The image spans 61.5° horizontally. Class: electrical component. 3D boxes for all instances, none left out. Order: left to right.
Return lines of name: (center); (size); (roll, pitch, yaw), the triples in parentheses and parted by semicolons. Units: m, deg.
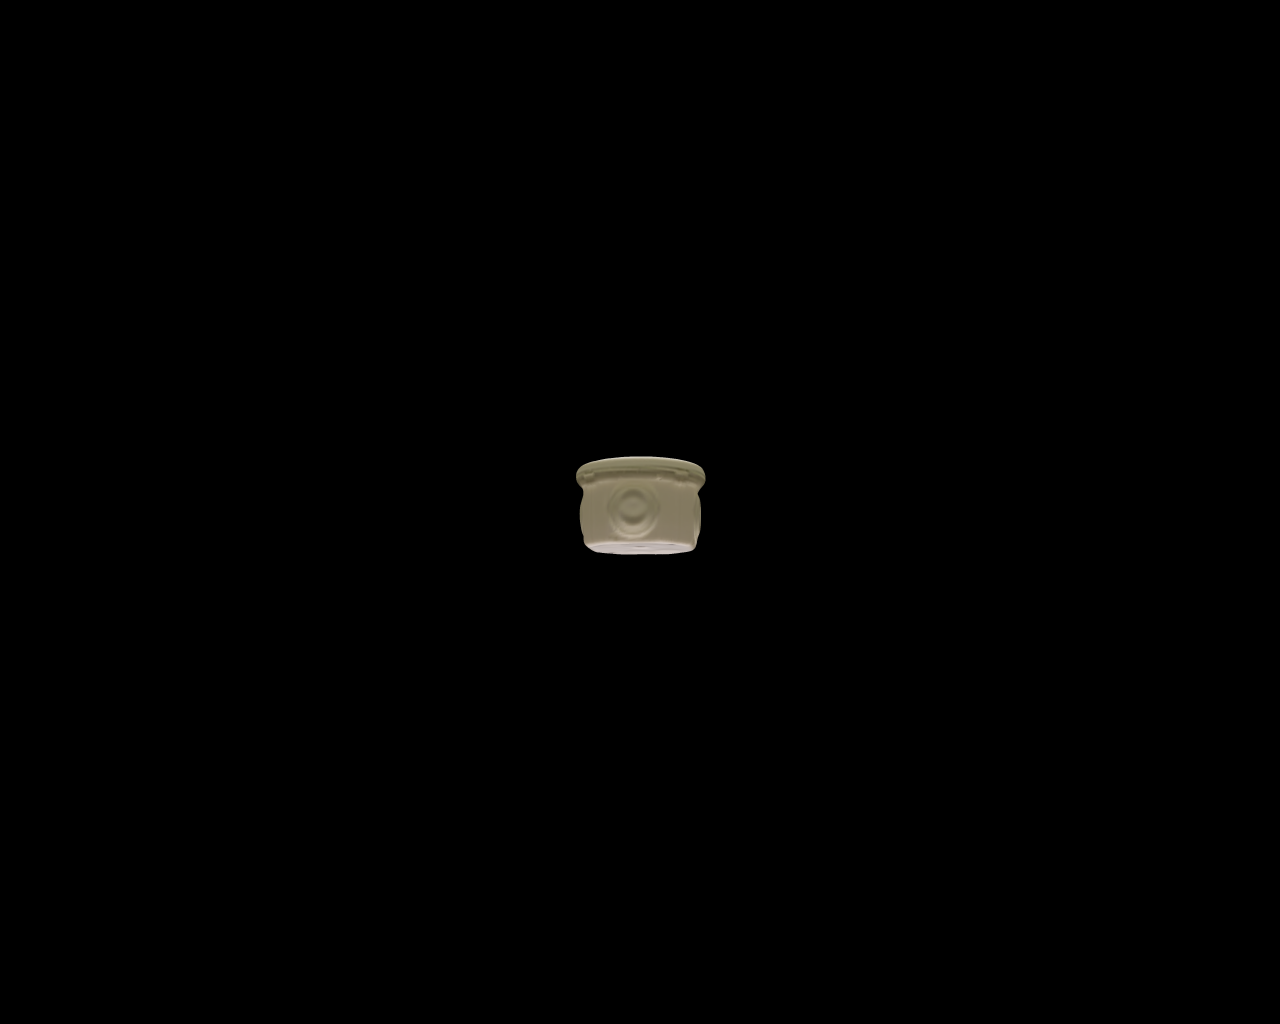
electrical component: (0.001, -0.003, 0.650); (0.080, 0.051, 0.080); (0, -9, 0)
